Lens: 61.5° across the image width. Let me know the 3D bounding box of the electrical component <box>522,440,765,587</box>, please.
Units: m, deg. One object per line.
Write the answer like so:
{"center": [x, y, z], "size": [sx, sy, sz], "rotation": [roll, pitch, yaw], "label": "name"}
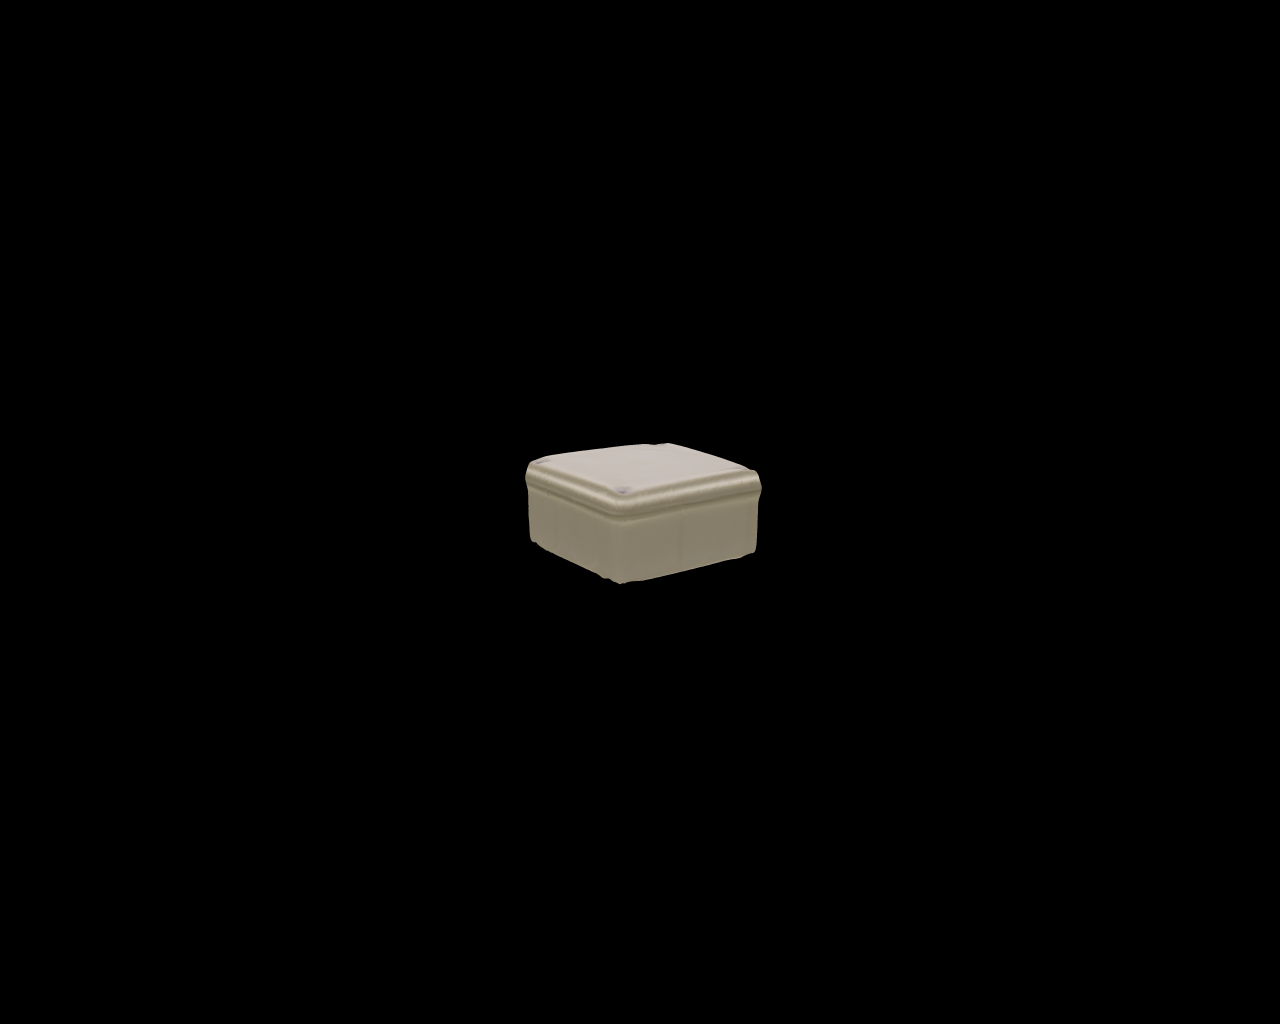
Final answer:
{"center": [0.001, -0.003, 0.650], "size": [0.109, 0.056, 0.109], "rotation": [-10, 18, -33], "label": "electrical component"}
